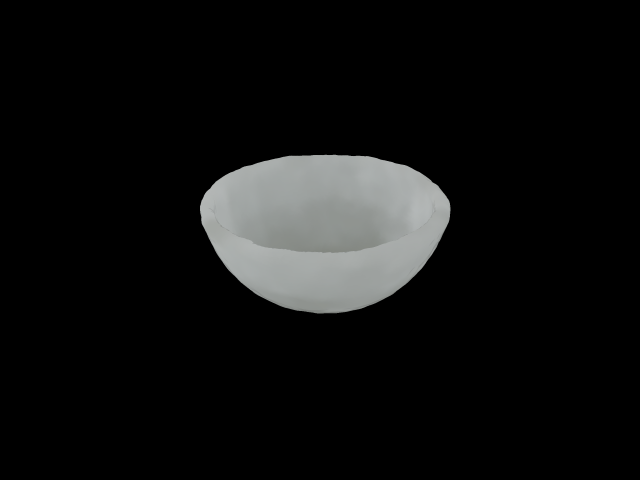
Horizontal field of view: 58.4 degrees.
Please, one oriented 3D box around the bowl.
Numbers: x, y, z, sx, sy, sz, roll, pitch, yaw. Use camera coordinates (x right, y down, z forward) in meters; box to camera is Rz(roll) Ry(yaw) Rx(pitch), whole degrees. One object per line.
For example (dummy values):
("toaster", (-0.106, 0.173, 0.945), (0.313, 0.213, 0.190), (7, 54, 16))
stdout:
("bowl", (0.004, 0.001, 0.400), (0.167, 0.075, 0.167), (0, 29, 0))
